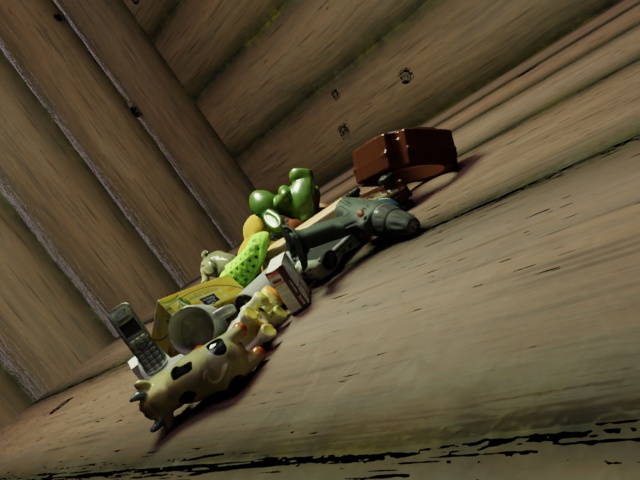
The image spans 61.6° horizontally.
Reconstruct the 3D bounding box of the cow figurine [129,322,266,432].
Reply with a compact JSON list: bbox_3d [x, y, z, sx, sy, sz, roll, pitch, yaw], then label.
[{"bbox_3d":[-0.187,0.205,0.785,0.195,0.085,0.127,-30,3,29],"label":"cow figurine"}]

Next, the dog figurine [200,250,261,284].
[{"bbox_3d":[-0.240,0.068,1.522,0.190,0.172,0.121,-38,15,38],"label":"dog figurine"}]

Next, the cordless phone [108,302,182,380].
[{"bbox_3d":[-0.317,0.183,1.068,0.146,0.184,0.089,-36,3,-7],"label":"cordless phone"}]

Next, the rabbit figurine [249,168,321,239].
[{"bbox_3d":[-0.090,-0.079,1.318,0.170,0.159,0.121,-5,-23,12],"label":"rabbit figurine"}]

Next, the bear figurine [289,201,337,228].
[{"bbox_3d":[0.024,-0.051,1.395,0.196,0.120,0.131,-5,-26,20],"label":"bear figurine"}]

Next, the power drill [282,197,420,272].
[{"bbox_3d":[0.043,-0.019,0.969,0.207,0.085,0.232,-27,21,-11],"label":"power drill"}]

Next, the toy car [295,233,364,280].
[{"bbox_3d":[0.025,0.015,1.083,0.074,0.056,0.202,2,30,37],"label":"toy car"}]

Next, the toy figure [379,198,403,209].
[{"bbox_3d":[0.117,-0.058,1.111,0.058,0.064,0.155,-42,22,-13],"label":"toy figure"}]

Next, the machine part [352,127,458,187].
[{"bbox_3d":[0.191,-0.185,1.214,0.201,0.087,0.201,-7,-6,-28],"label":"machine part"}]

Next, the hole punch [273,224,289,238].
[{"bbox_3d":[-0.101,0.020,1.511,0.116,0.092,0.142,-43,14,-26],"label":"hole punch"}]

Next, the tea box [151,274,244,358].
[{"bbox_3d":[-0.228,0.141,1.025,0.169,0.068,0.098,-18,-43,-48],"label":"tea box"}]

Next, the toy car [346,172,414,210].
[{"bbox_3d":[0.128,-0.087,1.186,0.053,0.089,0.202,-38,10,-27],"label":"toy car"}]

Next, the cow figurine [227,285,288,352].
[{"bbox_3d":[-0.109,0.140,0.902,0.098,0.068,0.167,-48,2,16],"label":"cow figurine"}]

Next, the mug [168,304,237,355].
[{"bbox_3d":[-0.191,0.141,0.914,0.109,0.081,0.107,-39,-7,2],"label":"mug"}]

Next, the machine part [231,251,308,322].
[{"bbox_3d":[-0.089,0.092,1.053,0.079,0.079,0.243,-28,10,40],"label":"machine part"}]

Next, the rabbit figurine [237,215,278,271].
[{"bbox_3d":[-0.142,0.022,1.354,0.122,0.173,0.162,-23,9,39],"label":"rabbit figurine"}]
